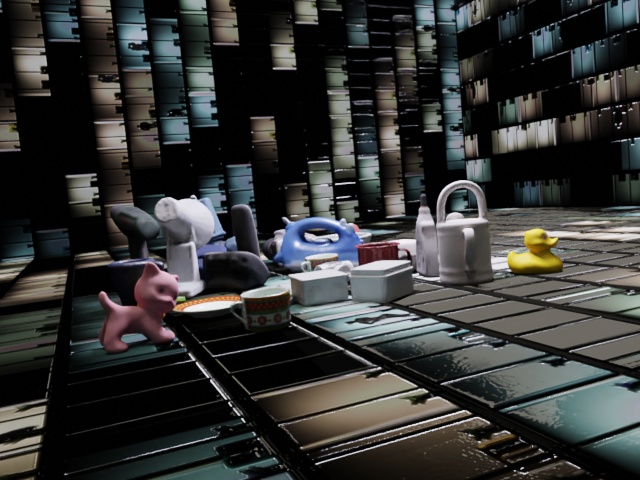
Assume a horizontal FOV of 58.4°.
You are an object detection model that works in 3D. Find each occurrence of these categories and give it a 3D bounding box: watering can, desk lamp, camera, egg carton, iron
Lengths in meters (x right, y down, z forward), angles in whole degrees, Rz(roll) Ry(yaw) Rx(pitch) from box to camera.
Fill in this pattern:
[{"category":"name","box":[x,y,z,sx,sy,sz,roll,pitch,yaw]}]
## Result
[{"category":"watering can","box":[0.272,-0.017,1.106,0.101,0.194,0.172,-7,5,-17]},{"category":"desk lamp","box":[-0.308,0.012,1.271,0.118,0.213,0.203,-5,5,4]},{"category":"camera","box":[-0.097,0.017,1.673,0.144,0.101,0.136,-8,6,-36]},{"category":"egg carton","box":[0.180,0.038,1.306,0.151,0.069,0.107,-8,5,-30]},{"category":"iron","box":[0.013,0.005,1.448,0.257,0.141,0.119,-3,5,22]}]

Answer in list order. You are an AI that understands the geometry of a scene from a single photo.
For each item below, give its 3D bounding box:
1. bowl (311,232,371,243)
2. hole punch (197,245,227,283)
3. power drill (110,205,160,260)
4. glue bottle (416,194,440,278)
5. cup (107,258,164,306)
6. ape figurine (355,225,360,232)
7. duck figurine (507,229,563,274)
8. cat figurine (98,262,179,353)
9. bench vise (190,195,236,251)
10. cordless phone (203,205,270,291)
[{"category":"bowl","box":[0.062,0.024,1.580,0.167,0.075,0.167,-5,5,1]},{"category":"hole punch","box":[-0.275,0.060,1.399,0.109,0.091,0.101,-6,5,-8]},{"category":"power drill","box":[-0.460,0.016,1.418,0.076,0.208,0.228,-9,6,-39]},{"category":"glue bottle","box":[0.225,-0.011,1.214,0.037,0.173,0.078,-6,5,-6]},{"category":"cup","box":[-0.357,0.087,1.137,0.117,0.095,0.092,-4,5,16]},{"category":"ape figurine","box":[0.107,-0.001,1.733,0.078,0.092,0.076,-5,5,1]},{"category":"duck figurine","box":[0.426,0.021,1.140,0.104,0.086,0.078,-3,5,19]},{"category":"cat figurine","box":[-0.256,0.091,0.828,0.128,0.118,0.067,-8,6,-34]},{"category":"bench vise","box":[-0.282,-0.018,1.575,0.207,0.220,0.121,-5,5,-2]},{"category":"cordless phone","box":[-0.194,0.016,1.274,0.147,0.185,0.094,-3,5,27]}]
